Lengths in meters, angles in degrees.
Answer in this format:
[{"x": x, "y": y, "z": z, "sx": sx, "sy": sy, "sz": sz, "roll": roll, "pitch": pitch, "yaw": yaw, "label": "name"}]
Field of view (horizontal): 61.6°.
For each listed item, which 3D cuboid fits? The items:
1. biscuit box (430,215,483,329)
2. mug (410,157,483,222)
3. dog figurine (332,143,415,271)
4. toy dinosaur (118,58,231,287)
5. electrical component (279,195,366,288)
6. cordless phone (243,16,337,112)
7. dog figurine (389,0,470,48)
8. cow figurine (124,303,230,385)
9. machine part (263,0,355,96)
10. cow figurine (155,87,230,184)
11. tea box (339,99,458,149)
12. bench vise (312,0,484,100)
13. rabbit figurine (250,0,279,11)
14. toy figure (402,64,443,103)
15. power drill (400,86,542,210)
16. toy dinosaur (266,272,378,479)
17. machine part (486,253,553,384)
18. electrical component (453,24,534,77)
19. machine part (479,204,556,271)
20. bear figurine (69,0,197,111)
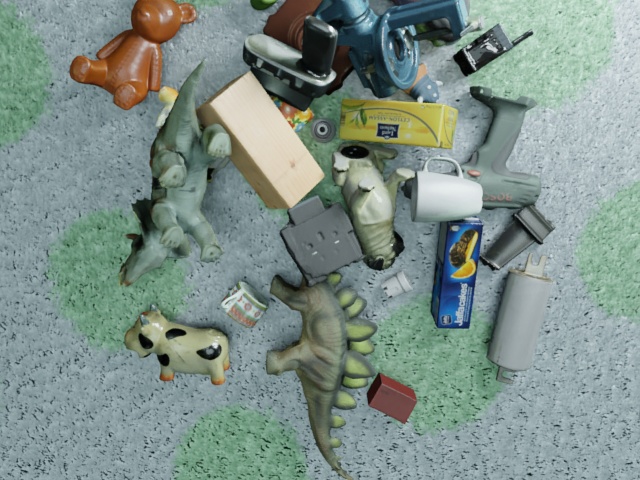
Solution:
[{"x": 0.237, "y": 0.055, "z": 0.939, "sx": 0.063, "sy": 0.059, "sz": 0.202, "roll": 1, "pitch": 110, "yaw": 1, "label": "biscuit box"}, {"x": 0.205, "y": -0.078, "z": 0.869, "sx": 0.107, "sy": 0.080, "sz": 0.109, "roll": 6, "pitch": 78, "yaw": 1, "label": "mug"}, {"x": 0.078, "y": -0.057, "z": 0.938, "sx": 0.121, "sy": 0.172, "sz": 0.190, "roll": -9, "pitch": 131, "yaw": -13, "label": "dog figurine"}, {"x": -0.229, "y": -0.100, "z": 0.861, "sx": 0.131, "sy": 0.192, "sz": 0.404, "roll": -1, "pitch": 119, "yaw": -38, "label": "toy dinosaur"}, {"x": -0.002, "y": -0.003, "z": 0.898, "sx": 0.115, "sy": 0.058, "sz": 0.134, "roll": -28, "pitch": 91, "yaw": -9, "label": "electrical component"}, {"x": -0.044, "y": -0.280, "z": 0.790, "sx": 0.147, "sy": 0.184, "sz": 0.088, "roll": 28, "pitch": 79, "yaw": 0, "label": "cordless phone"}, {"x": 0.125, "y": -0.407, "z": 0.864, "sx": 0.219, "sy": 0.108, "sz": 0.191, "roll": 1, "pitch": 102, "yaw": 6, "label": "dog figurine"}, {"x": -0.264, "y": 0.189, "z": 0.986, "sx": 0.195, "sy": 0.085, "sz": 0.127, "roll": 5, "pitch": 106, "yaw": 4, "label": "cow figurine"}, {"x": -0.009, "y": -0.332, "z": 0.903, "sx": 0.179, "sy": 0.056, "sz": 0.179, "roll": 1, "pitch": 100, "yaw": 3, "label": "machine part"}, {"x": -0.229, "y": -0.182, "z": 0.934, "sx": 0.167, "sy": 0.068, "sz": 0.098, "roll": 45, "pitch": 104, "yaw": -4, "label": "cow figurine"}, {"x": 0.127, "y": -0.188, "z": 0.872, "sx": 0.170, "sy": 0.098, "sz": 0.068, "roll": 11, "pitch": 101, "yaw": 24, "label": "tea box"}, {"x": 0.112, "y": -0.312, "z": 0.779, "sx": 0.241, "sy": 0.129, "sz": 0.223, "roll": 2, "pitch": 132, "yaw": 35, "label": "bench vise"}, {"x": -0.085, "y": -0.457, "z": 0.859, "sx": 0.170, "sy": 0.121, "sz": 0.159, "roll": 5, "pitch": 103, "yaw": -14, "label": "rabbit figurine"}, {"x": 0.146, "y": -0.291, "z": 0.904, "sx": 0.064, "sy": 0.058, "sz": 0.154, "roll": -36, "pitch": 101, "yaw": 13, "label": "toy figure"}, {"x": 0.269, "y": -0.151, "z": 0.912, "sx": 0.232, "sy": 0.086, "sz": 0.207, "roll": 11, "pitch": 95, "yaw": 2, "label": "power drill"}, {"x": 0.002, "y": 0.206, "z": 0.966, "sx": 0.199, "sy": 0.105, "sz": 0.470, "roll": 2, "pitch": 98, "yaw": 2, "label": "toy dinosaur"}, {"x": 0.354, "y": 0.141, "z": 0.957, "sx": 0.079, "sy": 0.079, "sz": 0.243, "roll": 12, "pitch": 101, "yaw": 0, "label": "machine part"}, {"x": 0.286, "y": -0.321, "z": 0.884, "sx": 0.119, "sy": 0.075, "sz": 0.047, "roll": -33, "pitch": 97, "yaw": 11, "label": "electrical component"}, {"x": 0.346, "y": 0.001, "z": 0.954, "sx": 0.139, "sy": 0.039, "sz": 0.084, "roll": -41, "pitch": 101, "yaw": 7, "label": "machine part"}, {"x": -0.298, "y": -0.322, "z": 0.882, "sx": 0.120, "sy": 0.132, "sz": 0.195, "roll": 34, "pitch": 105, "yaw": -5, "label": "bear figurine"}]
